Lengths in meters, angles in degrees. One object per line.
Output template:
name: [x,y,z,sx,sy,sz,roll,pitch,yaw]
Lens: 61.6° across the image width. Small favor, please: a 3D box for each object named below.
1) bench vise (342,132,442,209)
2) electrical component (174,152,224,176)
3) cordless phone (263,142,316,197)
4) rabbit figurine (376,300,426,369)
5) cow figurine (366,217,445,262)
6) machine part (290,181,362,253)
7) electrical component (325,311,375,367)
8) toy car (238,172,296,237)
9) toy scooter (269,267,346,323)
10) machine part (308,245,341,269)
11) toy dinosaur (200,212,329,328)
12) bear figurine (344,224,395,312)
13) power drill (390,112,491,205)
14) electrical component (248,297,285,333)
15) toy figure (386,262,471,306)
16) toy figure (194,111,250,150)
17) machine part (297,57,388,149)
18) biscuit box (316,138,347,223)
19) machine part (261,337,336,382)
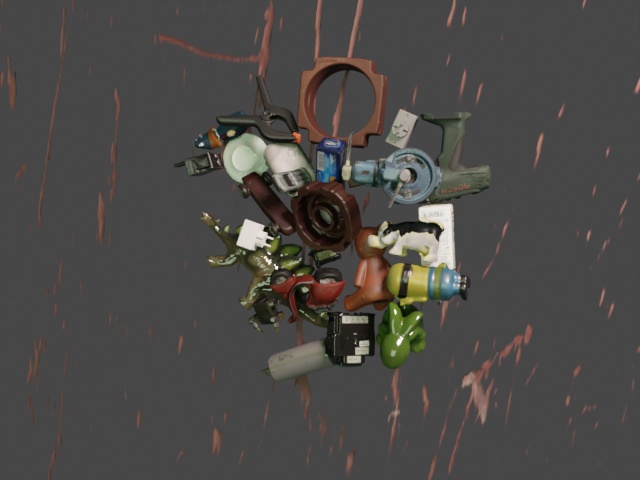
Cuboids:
bench vise: [0.151,-0.141,1.138,0.224,0.240,0.128,17,100,4]
electrical component: [-0.320,-0.192,1.399,0.119,0.075,0.047,-15,93,13]
cordless phone: [-0.091,-0.169,1.282,0.089,0.184,0.146,-31,89,21]
rabbit figurine: [0.192,0.221,1.247,0.121,0.170,0.158,16,120,10]
cow figurine: [0.190,-0.010,1.210,0.168,0.068,0.098,12,96,17]
machine part: [0.015,-0.056,1.247,0.180,0.056,0.179,20,127,28]
electrical component: [0.074,0.243,1.321,0.115,0.058,0.134,5,84,-20]
toy car: [-0.125,-0.089,1.341,0.089,0.053,0.202,-34,68,-19]
toy scooter: [-0.030,0.135,1.296,0.184,0.075,0.135,-1,100,1]
machine part: [-0.003,-0.004,1.344,0.084,0.039,0.139,-23,84,-17]
toy dinosaur: [-0.124,0.091,1.370,0.198,0.105,0.471,-43,93,12]
bear figurine: [0.118,0.064,1.304,0.132,0.120,0.196,131,132,-56]
power drill: [0.271,-0.188,1.235,0.232,0.086,0.207,-2,92,16]
electrical component: [-0.129,0.182,1.300,0.102,0.045,0.078,-3,115,36]
toy figure: [0.238,0.092,1.196,0.180,0.082,0.089,0,120,24]
toy figure: [-0.251,-0.272,1.375,0.154,0.064,0.057,-28,102,16]
machine part: [0.054,-0.322,1.273,0.202,0.087,0.200,8,99,16]
biscuit box: [0.026,-0.139,1.273,0.059,0.063,0.202,12,128,14]
machine part: [-0.044,0.309,1.388,0.243,0.079,0.079,-20,92,18]
